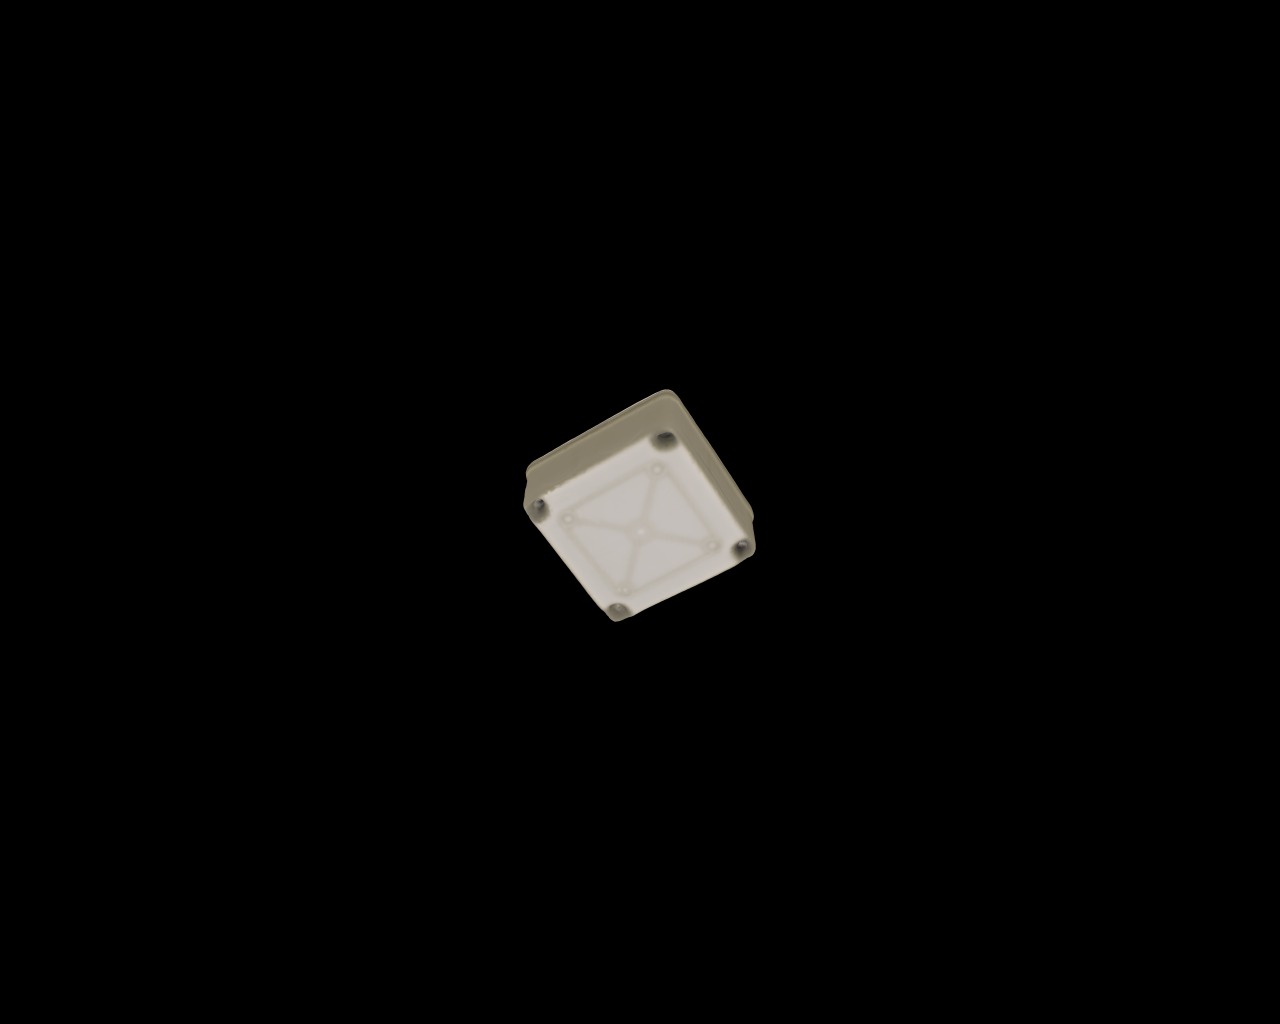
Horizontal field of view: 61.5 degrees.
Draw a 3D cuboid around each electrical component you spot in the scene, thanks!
[{"bbox_3d":[0.001,-0.003,0.650,0.108,0.108,0.056,-28,28,16],"label":"electrical component"}]
